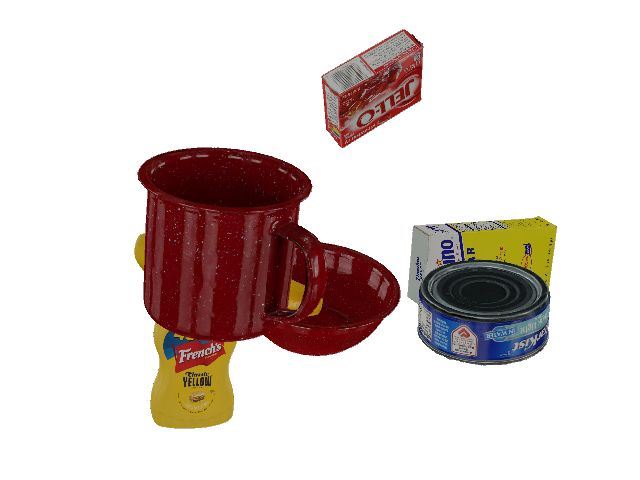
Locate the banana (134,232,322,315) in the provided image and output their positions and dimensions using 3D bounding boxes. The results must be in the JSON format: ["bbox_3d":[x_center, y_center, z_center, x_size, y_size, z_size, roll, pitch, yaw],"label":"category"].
[{"bbox_3d":[-0.087,0.023,0.824,0.069,0.037,0.198,-18,28,-40],"label":"banana"}]

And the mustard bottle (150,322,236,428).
[{"bbox_3d":[-0.145,0.121,1.235,0.096,0.192,0.058,0,19,-16],"label":"mustard bottle"}]

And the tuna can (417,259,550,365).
[{"bbox_3d":[0.107,0.045,0.697,0.086,0.034,0.086,-2,25,1],"label":"tuna can"}]

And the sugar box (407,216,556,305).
[{"bbox_3d":[0.194,0.025,1.277,0.176,0.093,0.048,-6,20,-23],"label":"sugar box"}]

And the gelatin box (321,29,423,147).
[{"bbox_3d":[0.046,-0.129,0.908,0.089,0.030,0.073,-32,-27,-15],"label":"gelatin box"}]

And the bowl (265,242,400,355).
[{"bbox_3d":[-0.007,0.062,1.014,0.162,0.055,0.162,4,28,-3],"label":"bowl"}]

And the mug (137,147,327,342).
[{"bbox_3d":[-0.045,0.006,0.579,0.117,0.081,0.093,21,27,30],"label":"mug"}]
